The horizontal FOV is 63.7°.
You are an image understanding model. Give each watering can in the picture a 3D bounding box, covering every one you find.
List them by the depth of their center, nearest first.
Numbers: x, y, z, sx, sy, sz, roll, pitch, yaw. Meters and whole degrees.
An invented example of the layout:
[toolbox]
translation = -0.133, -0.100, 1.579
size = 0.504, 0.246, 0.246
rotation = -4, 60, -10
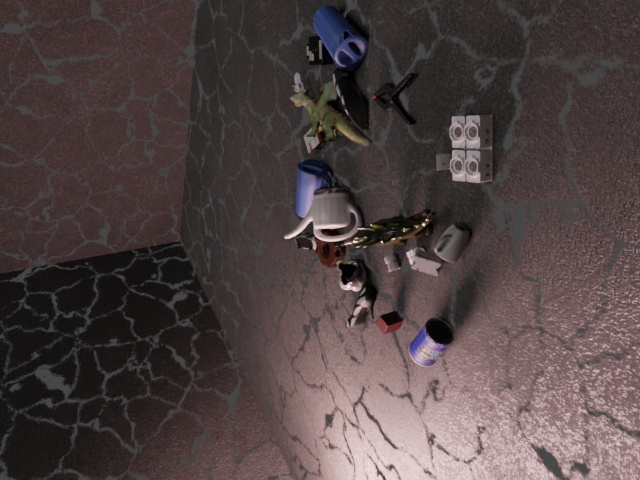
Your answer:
[watering can]
translation = 0.006, -0.105, 2.093
size = 0.347, 0.103, 0.226
rotation = -3, 83, 23

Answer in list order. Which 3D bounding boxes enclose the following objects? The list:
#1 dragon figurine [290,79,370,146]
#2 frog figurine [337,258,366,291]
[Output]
[dragon figurine]
translation = 0.046, -0.511, 2.014
size = 0.412, 0.123, 0.240
rotation = 17, 106, 35
[frog figurine]
translation = 0.134, 0.152, 2.094
size = 0.140, 0.123, 0.156
rotation = 50, 176, 33
